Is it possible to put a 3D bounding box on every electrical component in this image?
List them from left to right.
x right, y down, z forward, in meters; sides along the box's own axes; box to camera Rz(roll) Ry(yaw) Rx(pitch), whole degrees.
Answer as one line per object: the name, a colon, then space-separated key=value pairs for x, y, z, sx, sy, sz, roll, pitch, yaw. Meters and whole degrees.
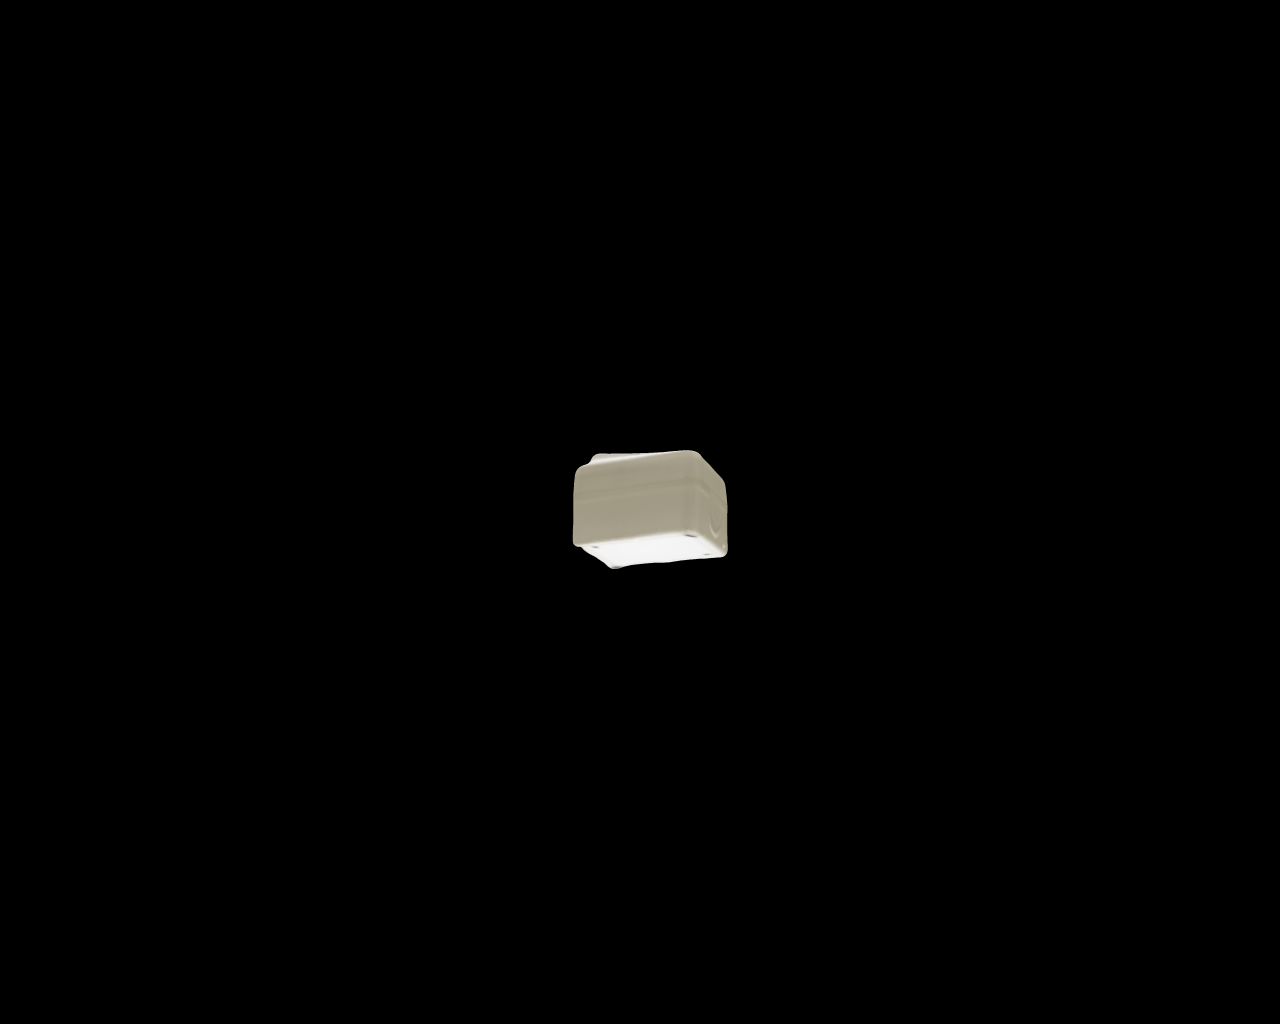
electrical component: x=0.001 y=-0.003 z=0.650 sx=0.096 sy=0.061 sz=0.061 roll=-7 pitch=-19 yaw=20
